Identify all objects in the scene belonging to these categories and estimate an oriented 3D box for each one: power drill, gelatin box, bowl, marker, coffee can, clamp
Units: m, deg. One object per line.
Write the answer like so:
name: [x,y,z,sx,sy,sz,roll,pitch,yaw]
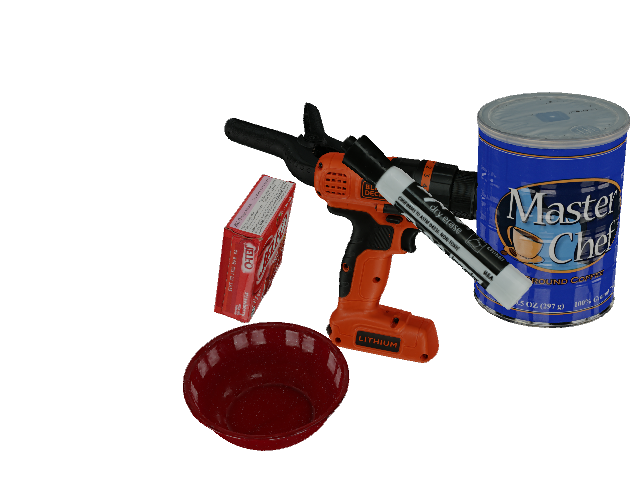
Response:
power drill: [0.081,0.015,0.986,0.185,0.188,0.057,10,19,17]
gelatin box: [-0.047,0.005,0.771,0.030,0.073,0.089,16,32,7]
bowl: [-0.051,0.152,1.043,0.162,0.055,0.162,-3,37,2]
marker: [0.057,-0.012,0.546,0.121,0.020,0.020,42,11,12]
coffee can: [0.162,-0.024,0.760,0.103,0.140,0.103,-2,25,1]
clamp: [-0.023,-0.096,1.137,0.120,0.039,0.172,-15,38,-23]
